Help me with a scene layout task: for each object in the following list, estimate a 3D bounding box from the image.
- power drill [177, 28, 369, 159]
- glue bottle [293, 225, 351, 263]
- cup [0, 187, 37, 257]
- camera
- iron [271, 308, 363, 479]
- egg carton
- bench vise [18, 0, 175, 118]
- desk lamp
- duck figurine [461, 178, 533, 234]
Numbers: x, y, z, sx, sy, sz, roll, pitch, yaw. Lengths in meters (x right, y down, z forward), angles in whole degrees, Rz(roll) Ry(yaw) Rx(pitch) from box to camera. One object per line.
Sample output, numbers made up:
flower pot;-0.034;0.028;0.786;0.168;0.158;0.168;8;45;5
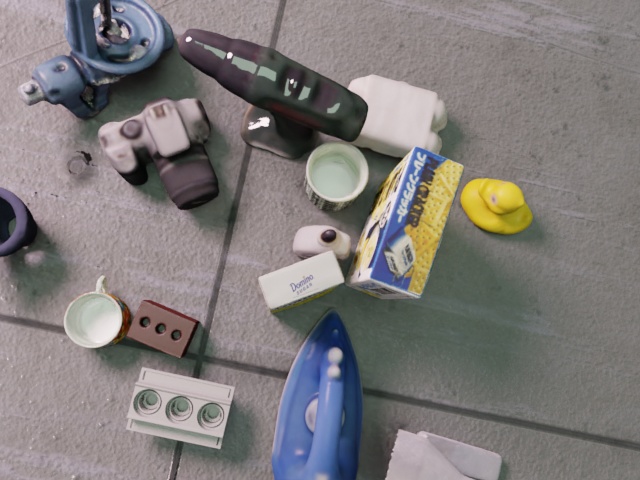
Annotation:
power drill;-0.058;-0.174;0.728;0.229;0.208;0.076;18;83;-3
glue bottle;0.007;0.003;0.733;0.078;0.173;0.037;12;83;-3
cup;-0.408;-0.004;0.736;0.091;0.095;0.118;8;83;-4
camera;-0.203;-0.108;0.762;0.143;0.100;0.137;-23;86;-7
iron;0.006;0.216;0.726;0.118;0.141;0.258;7;83;-4
egg carton;0.104;-0.170;0.812;0.150;0.069;0.107;14;83;-3
bench vise;-0.279;-0.238;0.709;0.121;0.219;0.207;34;82;0
desk lamp;0.153;0.302;0.694;0.203;0.213;0.118;16;83;-3
duck figurine;0.258;-0.052;0.805;0.104;0.086;0.077;31;82;-1
